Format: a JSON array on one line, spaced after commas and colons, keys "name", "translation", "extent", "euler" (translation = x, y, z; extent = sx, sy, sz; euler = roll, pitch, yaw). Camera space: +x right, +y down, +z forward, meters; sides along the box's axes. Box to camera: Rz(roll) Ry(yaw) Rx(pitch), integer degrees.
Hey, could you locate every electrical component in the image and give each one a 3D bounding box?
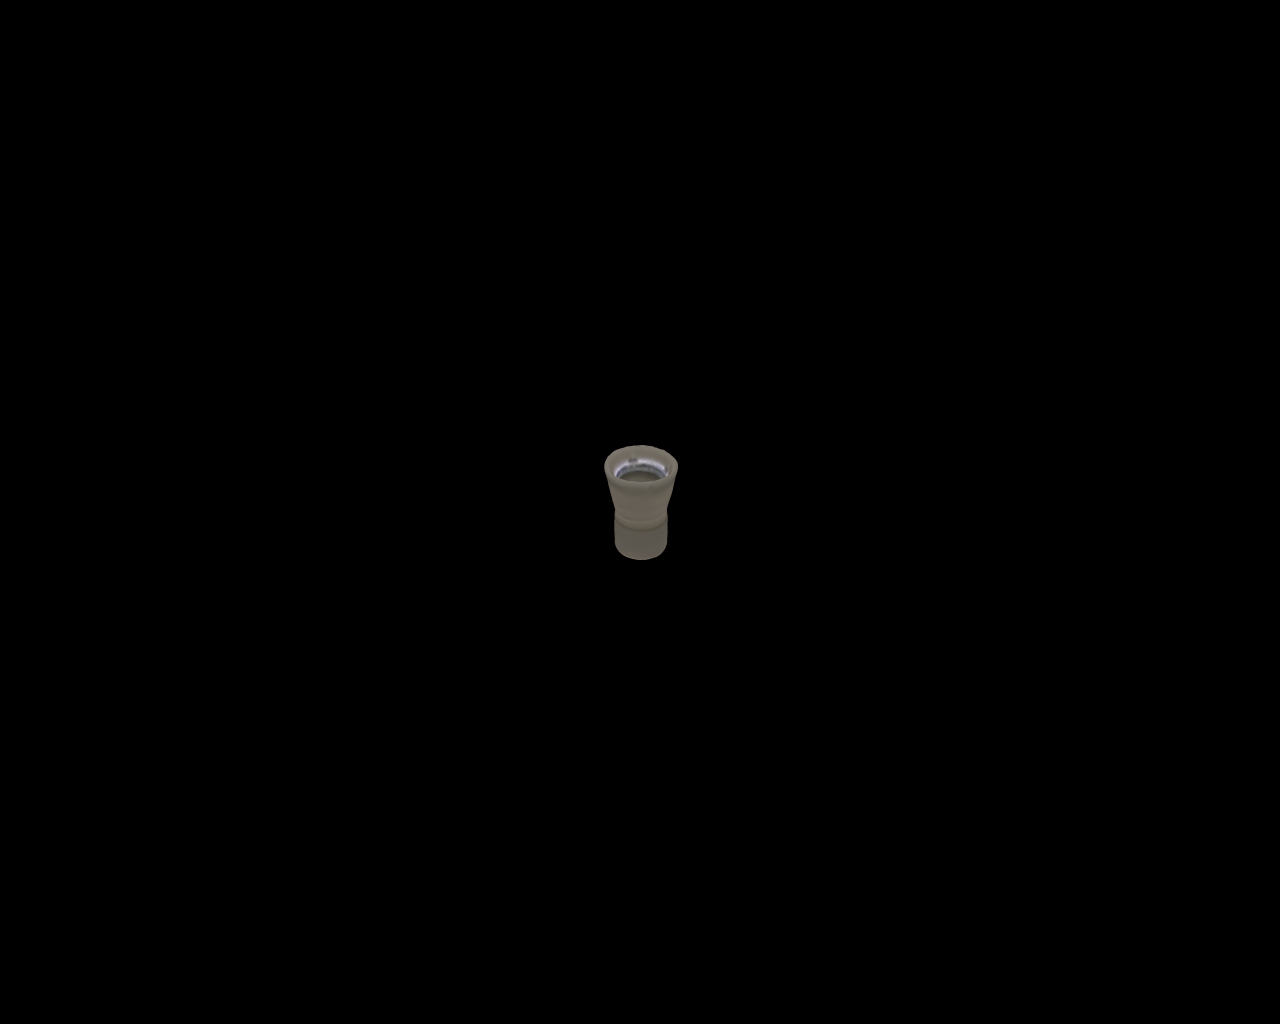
[{"name": "electrical component", "translation": [0.001, -0.003, 0.650], "extent": [0.044, 0.065, 0.044], "euler": [0, 36, 0]}]
